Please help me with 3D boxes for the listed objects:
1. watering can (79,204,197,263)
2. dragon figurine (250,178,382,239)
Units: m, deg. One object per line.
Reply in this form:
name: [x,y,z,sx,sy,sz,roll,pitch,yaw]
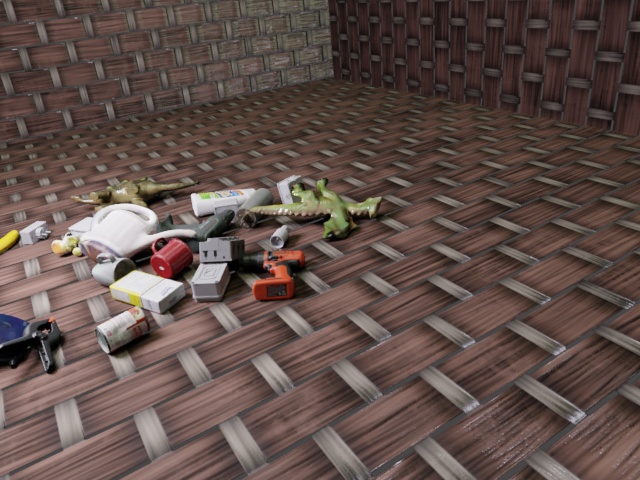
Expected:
watering can: [-0.556,-0.007,1.527,0.349,0.229,0.101,17,-37,21]
dragon figurine: [0.005,-0.082,1.636,0.412,0.119,0.247,-17,37,-18]
